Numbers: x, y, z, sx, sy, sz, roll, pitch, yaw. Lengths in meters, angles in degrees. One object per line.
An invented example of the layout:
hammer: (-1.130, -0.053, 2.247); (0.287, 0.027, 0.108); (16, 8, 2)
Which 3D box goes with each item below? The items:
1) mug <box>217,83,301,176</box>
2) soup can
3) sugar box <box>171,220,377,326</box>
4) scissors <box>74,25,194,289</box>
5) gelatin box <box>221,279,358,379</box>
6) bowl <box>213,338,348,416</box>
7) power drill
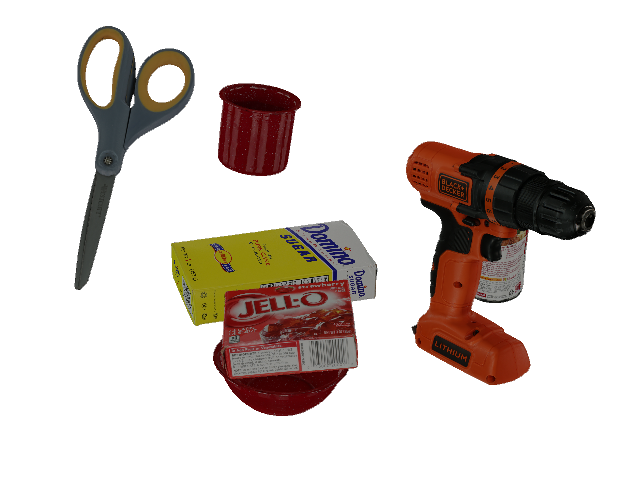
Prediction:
mug: (-0.069, -0.130, 1.225); (0.093, 0.081, 0.117); (16, 27, 13)
soup can: (0.187, 0.007, 1.141); (0.068, 0.102, 0.068); (-2, 34, 1)
sugar box: (-0.044, 0.028, 1.002); (0.176, 0.048, 0.093); (-10, 32, -16)
scissors: (-0.136, -0.065, 0.785); (0.096, 0.202, 0.016); (-4, -15, -8)
gelatin box: (-0.022, 0.059, 0.725); (0.089, 0.030, 0.073); (-5, 28, 0)
bowl: (-0.046, 0.160, 1.265); (0.162, 0.055, 0.162); (3, 25, -1)
power drill: (0.143, 0.021, 0.890); (0.057, 0.188, 0.185); (-14, 26, -35)
